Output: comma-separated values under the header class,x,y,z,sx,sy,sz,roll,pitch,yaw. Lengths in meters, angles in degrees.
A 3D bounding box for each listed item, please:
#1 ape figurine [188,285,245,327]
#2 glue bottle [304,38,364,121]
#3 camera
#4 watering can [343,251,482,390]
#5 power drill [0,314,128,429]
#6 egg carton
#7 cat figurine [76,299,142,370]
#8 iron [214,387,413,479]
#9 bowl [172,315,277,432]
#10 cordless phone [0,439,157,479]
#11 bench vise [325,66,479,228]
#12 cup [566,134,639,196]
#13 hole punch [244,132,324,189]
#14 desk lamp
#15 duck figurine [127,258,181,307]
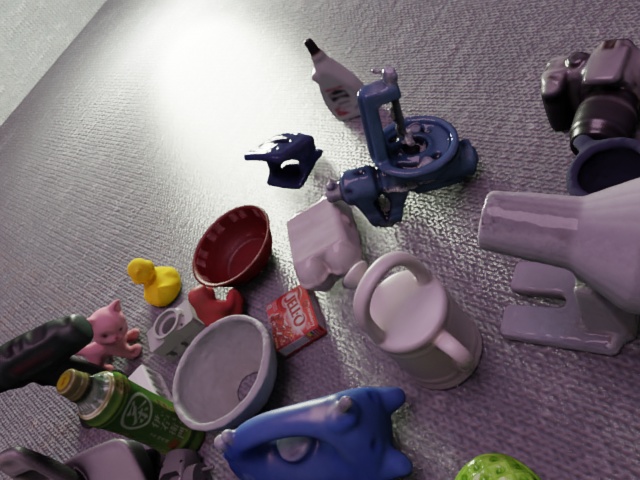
class,x,y,z,sx,sy,sz,roll,pitch,yaw
ape figurine,-0.168,0.102,0.896,0.077,0.092,0.076,-10,52,32
glue bottle,0.022,-0.281,0.994,0.078,0.174,0.037,-14,50,29
camera,0.340,-0.172,0.713,0.142,0.101,0.137,8,63,41
watering can,0.093,0.082,0.633,0.172,0.195,0.101,6,62,41
power drill,-0.427,0.221,0.914,0.229,0.209,0.075,-39,42,6
egg carton,0.008,0.003,0.855,0.107,0.070,0.150,-30,44,16
cat figurine,-0.373,0.165,0.985,0.127,0.118,0.067,-36,43,9
iron,-0.033,0.229,0.652,0.257,0.142,0.118,-21,47,23
bowl,-0.119,0.193,0.798,0.167,0.075,0.167,-21,47,24
cordless phone,-0.326,0.316,0.777,0.147,0.186,0.094,-29,44,16
bench vise,0.091,-0.115,0.772,0.207,0.220,0.121,-39,42,5
cup,0.325,-0.059,0.639,0.091,0.095,0.117,-32,43,14
hole punch,-0.067,-0.155,1.023,0.108,0.091,0.101,11,65,42
desk lamp,0.248,0.026,0.542,0.202,0.214,0.118,1,59,38
duck figurine,-0.307,0.069,1.035,0.077,0.086,0.104,-49,42,-6
